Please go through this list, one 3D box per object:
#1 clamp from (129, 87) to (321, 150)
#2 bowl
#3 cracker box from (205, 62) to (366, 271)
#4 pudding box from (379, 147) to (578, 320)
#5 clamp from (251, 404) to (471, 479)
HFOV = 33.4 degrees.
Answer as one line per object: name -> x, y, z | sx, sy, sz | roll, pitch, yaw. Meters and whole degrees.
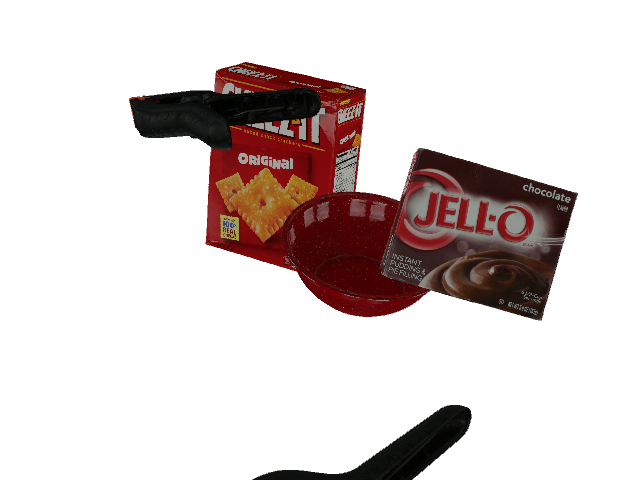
clamp -> -0.086, -0.106, 0.878 | 0.120, 0.039, 0.172 | -16, 22, -40
bowl -> 0.041, 0.022, 1.009 | 0.162, 0.055, 0.162 | 6, 38, -5
cracker box -> -0.044, -0.080, 1.216 | 0.164, 0.214, 0.072 | 17, 25, 26
pudding box -> 0.106, -0.004, 0.723 | 0.113, 0.090, 0.039 | 16, 1, -1
clamp -> 0.015, 0.165, 0.649 | 0.210, 0.036, 0.164 | -6, 29, 3
